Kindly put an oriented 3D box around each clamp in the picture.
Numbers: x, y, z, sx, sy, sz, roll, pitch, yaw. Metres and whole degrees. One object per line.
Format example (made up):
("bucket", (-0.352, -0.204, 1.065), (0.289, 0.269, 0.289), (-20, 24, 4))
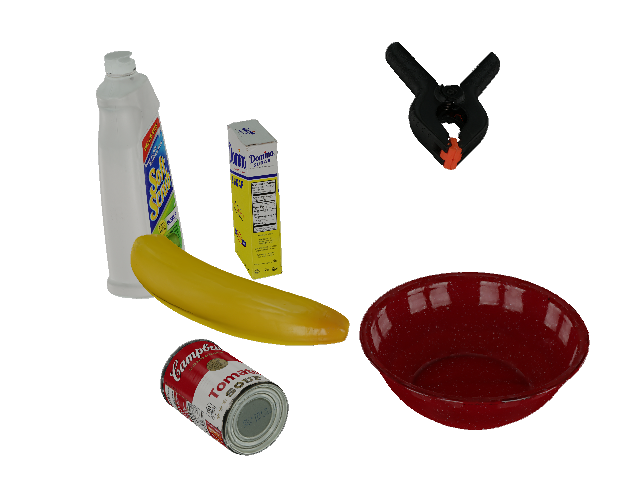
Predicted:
("clamp", (0.118, -0.143, 1.076), (0.120, 0.039, 0.171), (8, 45, 6))

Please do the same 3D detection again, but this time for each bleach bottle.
("bleach bottle", (-0.198, -0.071, 1.124), (0.068, 0.251, 0.102), (4, 27, 18))

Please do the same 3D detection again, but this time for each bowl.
("bowl", (0.109, 0.086, 0.769), (0.162, 0.055, 0.162), (-2, 30, 1))

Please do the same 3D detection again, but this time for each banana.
("banana", (-0.069, 0.028, 0.698), (0.069, 0.037, 0.198), (-22, 33, -36))

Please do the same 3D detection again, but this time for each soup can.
("soup can", (-0.084, 0.135, 0.922), (0.068, 0.068, 0.102), (0, 16, -40))

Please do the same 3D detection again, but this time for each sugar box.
("sugar box", (-0.081, -0.051, 1.312), (0.048, 0.176, 0.093), (-12, 26, -16))
